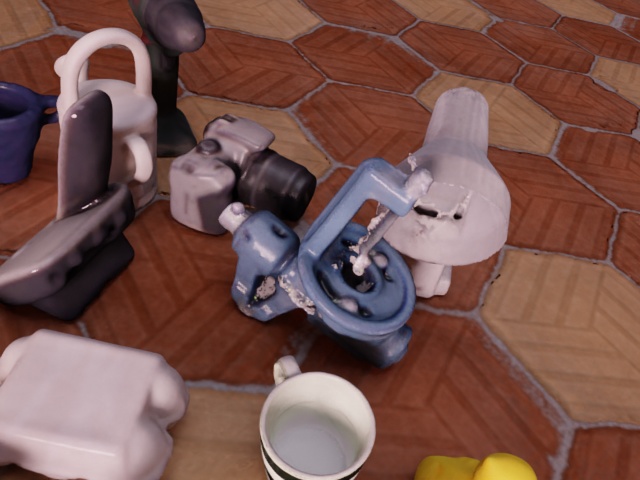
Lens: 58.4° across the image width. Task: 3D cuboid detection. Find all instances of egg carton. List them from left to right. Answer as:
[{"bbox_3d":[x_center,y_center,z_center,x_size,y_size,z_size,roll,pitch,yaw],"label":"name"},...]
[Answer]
[{"bbox_3d":[-0.180,0.129,0.433,0.150,0.069,0.107,12,42,-4],"label":"egg carton"}]

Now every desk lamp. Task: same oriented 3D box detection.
[{"bbox_3d":[0.117,-0.038,0.599,0.118,0.213,0.203,17,41,1],"label":"desk lamp"}]

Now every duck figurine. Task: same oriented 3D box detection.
[{"bbox_3d":[0.130,0.196,0.445,0.104,0.086,0.078,25,42,11],"label":"duck figurine"}]

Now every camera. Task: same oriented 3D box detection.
[{"bbox_3d":[-0.081,-0.074,0.662,0.136,0.101,0.143,25,42,11],"label":"camera"}]

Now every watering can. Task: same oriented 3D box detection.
[{"bbox_3d":[-0.230,-0.135,0.611,0.172,0.194,0.101,27,43,13],"label":"watering can"}]

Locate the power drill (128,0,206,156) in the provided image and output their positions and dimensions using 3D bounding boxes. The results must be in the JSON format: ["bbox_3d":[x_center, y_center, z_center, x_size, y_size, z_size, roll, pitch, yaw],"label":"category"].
[{"bbox_3d":[-0.187,-0.213,0.699,0.076,0.208,0.229,-9,47,-25],"label":"power drill"}]

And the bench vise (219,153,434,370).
[{"bbox_3d":[0.003,0.010,0.507,0.207,0.220,0.121,14,41,-2],"label":"bench vise"}]

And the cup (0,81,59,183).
[{"bbox_3d":[-0.336,-0.115,0.631,0.118,0.095,0.091,-18,52,-32],"label":"cup"}]

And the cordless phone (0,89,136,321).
[{"bbox_3d":[-0.230,-0.034,0.508,0.094,0.185,0.147,19,41,3],"label":"cordless phone"}]
